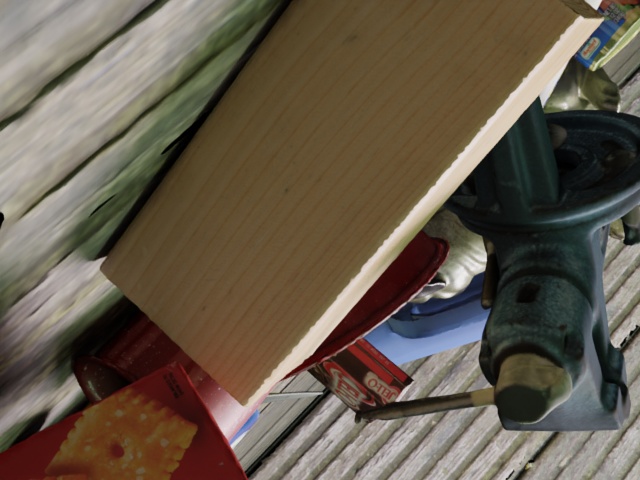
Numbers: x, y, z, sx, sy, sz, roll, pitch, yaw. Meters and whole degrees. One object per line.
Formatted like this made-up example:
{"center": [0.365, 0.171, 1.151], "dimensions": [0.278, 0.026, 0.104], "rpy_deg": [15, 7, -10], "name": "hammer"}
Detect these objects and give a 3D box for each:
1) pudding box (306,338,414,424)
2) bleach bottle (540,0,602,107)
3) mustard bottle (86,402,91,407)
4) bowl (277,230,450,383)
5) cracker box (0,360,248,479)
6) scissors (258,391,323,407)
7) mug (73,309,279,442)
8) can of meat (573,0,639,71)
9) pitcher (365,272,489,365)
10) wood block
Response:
{"center": [0.026, 0.109, 0.896], "dimensions": [0.039, 0.090, 0.113], "rpy_deg": [-47, 174, -13], "name": "pudding box"}
{"center": [0.134, -0.140, 0.629], "dimensions": [0.251, 0.068, 0.102], "rpy_deg": [-62, 180, 32], "name": "bleach bottle"}
{"center": [-0.143, 0.149, 0.670], "dimensions": [0.192, 0.058, 0.096], "rpy_deg": [-52, 169, 26], "name": "mustard bottle"}
{"center": [-0.001, 0.024, 0.667], "dimensions": [0.162, 0.055, 0.162], "rpy_deg": [-32, -171, 6], "name": "bowl"}
{"center": [-0.133, 0.153, 0.443], "dimensions": [0.213, 0.072, 0.164], "rpy_deg": [-26, 154, -16], "name": "cracker box"}
{"center": [-0.079, 0.145, 0.901], "dimensions": [0.096, 0.016, 0.201], "rpy_deg": [-36, 154, 16], "name": "scissors"}
{"center": [-0.075, 0.068, 0.573], "dimensions": [0.117, 0.093, 0.081], "rpy_deg": [-6, -144, 53], "name": "mug"}
{"center": [0.185, -0.171, 0.733], "dimensions": [0.101, 0.084, 0.058], "rpy_deg": [-39, 168, -42], "name": "can of meat"}
{"center": [0.111, 0.042, 0.968], "dimensions": [0.243, 0.145, 0.149], "rpy_deg": [-23, 149, 19], "name": "pitcher"}
{"center": [0.012, -0.040, 0.450], "dimensions": [0.206, 0.091, 0.090], "rpy_deg": [-51, 172, 22], "name": "wood block"}
